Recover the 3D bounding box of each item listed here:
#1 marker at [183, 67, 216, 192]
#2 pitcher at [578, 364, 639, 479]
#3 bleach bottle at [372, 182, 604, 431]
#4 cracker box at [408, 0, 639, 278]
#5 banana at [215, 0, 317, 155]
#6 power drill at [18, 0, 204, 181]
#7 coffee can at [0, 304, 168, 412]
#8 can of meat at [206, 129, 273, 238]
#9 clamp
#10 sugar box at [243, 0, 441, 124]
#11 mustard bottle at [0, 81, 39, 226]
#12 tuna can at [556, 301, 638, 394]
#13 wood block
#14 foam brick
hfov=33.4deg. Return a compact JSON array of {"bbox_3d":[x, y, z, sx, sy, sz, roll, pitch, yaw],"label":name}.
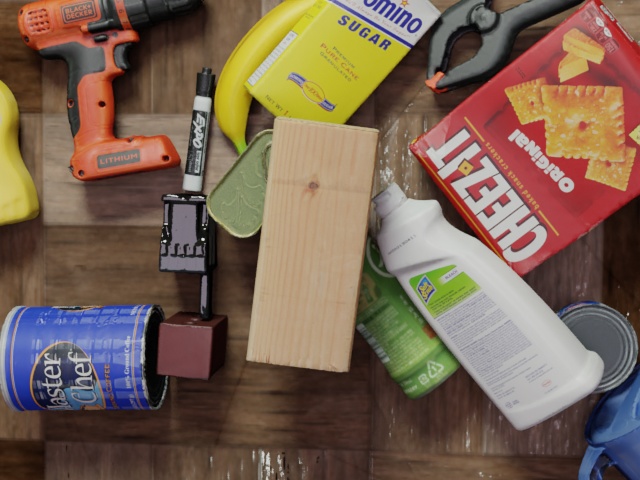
[{"bbox_3d":[-0.118,-0.108,1.047,0.020,0.020,0.121,9,98,5],"label":"marker"},{"bbox_3d":[0.360,0.229,0.971,0.243,0.144,0.149,48,123,-2],"label":"pitcher"},{"bbox_3d":[0.140,0.049,0.967,0.103,0.068,0.251,-37,94,28],"label":"bleach bottle"},{"bbox_3d":[0.214,-0.090,0.970,0.214,0.072,0.164,-38,89,21],"label":"cracker box"},{"bbox_3d":[-0.048,-0.176,1.034,0.069,0.037,0.198,30,99,-25],"label":"banana"},{"bbox_3d":[-0.189,-0.158,1.037,0.184,0.057,0.187,-11,90,7],"label":"power drill"},{"bbox_3d":[-0.225,0.114,1.031,0.140,0.102,0.103,-1,93,5],"label":"coffee can"},{"bbox_3d":[-0.054,-0.053,1.015,0.057,0.084,0.102,40,96,2],"label":"can of meat"},{"bbox_3d":[0.168,-0.205,1.001,0.120,0.039,0.171,34,99,26],"label":"clamp"},{"bbox_3d":[0.021,-0.179,1.004,0.093,0.048,0.176,39,98,-23],"label":"sugar box"},{"bbox_3d":[-0.343,-0.106,1.052,0.096,0.058,0.191,-11,92,9],"label":"mustard bottle"},{"bbox_3d":[0.257,0.102,1.019,0.086,0.033,0.086,0,94,5],"label":"tuna can"},{"bbox_3d":[-0.006,0.001,0.931,0.091,0.090,0.206,7,98,-1],"label":"wood block"},{"bbox_3d":[-0.123,0.101,1.034,0.053,0.078,0.051,5,95,5],"label":"foam brick"}]
